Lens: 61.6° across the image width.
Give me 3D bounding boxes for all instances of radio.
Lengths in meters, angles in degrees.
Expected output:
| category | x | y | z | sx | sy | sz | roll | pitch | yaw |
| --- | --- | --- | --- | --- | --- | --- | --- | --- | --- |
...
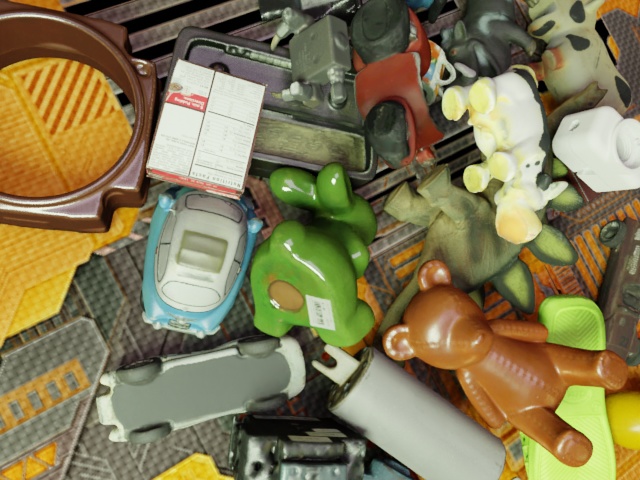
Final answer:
| category | x | y | z | sx | sy | sz | roll | pitch | yaw |
| --- | --- | --- | --- | --- | --- | --- | --- | --- | --- |
| radio | -0.050 | -0.136 | 0.582 | 0.230 | 0.073 | 0.131 | 10 | 79 | -15 |

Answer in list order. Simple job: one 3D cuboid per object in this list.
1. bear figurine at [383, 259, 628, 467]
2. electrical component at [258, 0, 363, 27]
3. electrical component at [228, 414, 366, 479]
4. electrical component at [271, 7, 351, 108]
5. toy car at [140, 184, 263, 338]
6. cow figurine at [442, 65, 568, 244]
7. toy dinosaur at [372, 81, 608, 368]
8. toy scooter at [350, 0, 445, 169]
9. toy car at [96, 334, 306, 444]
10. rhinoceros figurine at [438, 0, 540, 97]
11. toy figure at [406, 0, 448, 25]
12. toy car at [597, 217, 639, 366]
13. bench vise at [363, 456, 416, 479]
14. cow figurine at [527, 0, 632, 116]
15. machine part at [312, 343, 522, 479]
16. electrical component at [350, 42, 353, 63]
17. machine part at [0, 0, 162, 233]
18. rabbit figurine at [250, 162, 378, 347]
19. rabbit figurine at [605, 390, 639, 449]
| category | x | y | z | sx | sy | sz | roll | pitch | yaw |
| --- | --- | --- | --- | --- | --- | --- | --- | --- | --- |
| bear figurine | 0.171 | 0.110 | 0.519 | 0.195 | 0.132 | 0.120 | 37 | 79 | -21 |
| electrical component | -0.008 | -0.275 | 0.626 | 0.119 | 0.047 | 0.075 | -14 | 82 | 15 |
| electrical component | -0.023 | 0.204 | 0.504 | 0.115 | 0.134 | 0.058 | 6 | 82 | -14 |
| electrical component | -0.011 | -0.179 | 0.530 | 0.045 | 0.078 | 0.102 | 3 | 84 | -41 |
| toy car | -0.120 | 0.011 | 0.525 | 0.109 | 0.103 | 0.161 | 17 | 75 | -12 |
| cow figurine | 0.194 | -0.085 | 0.534 | 0.098 | 0.068 | 0.167 | -23 | 98 | -25 |
| toy dinosaur | 0.176 | -0.003 | 0.610 | 0.471 | 0.105 | 0.198 | -44 | 98 | -6 |
| toy scooter | 0.085 | -0.144 | 0.546 | 0.135 | 0.075 | 0.184 | 29 | 54 | -54 |
| toy car | -0.113 | 0.143 | 0.531 | 0.202 | 0.056 | 0.073 | -9 | 90 | -16 |
| rhinoceros figurine | 0.206 | -0.251 | 0.674 | 0.112 | 0.073 | 0.190 | 22 | 76 | -13 |
| toy figure | 0.084 | -0.343 | 0.652 | 0.180 | 0.082 | 0.089 | 34 | 54 | -1 |
| toy car | 0.392 | 0.064 | 0.689 | 0.089 | 0.053 | 0.202 | 26 | 76 | -7 |
| bench vise | 0.075 | 0.345 | 0.513 | 0.241 | 0.128 | 0.223 | 29 | 66 | 2 |
| cow figurine | 0.340 | -0.241 | 0.705 | 0.127 | 0.085 | 0.195 | -30 | 89 | -14 |
| machine part | 0.095 | 0.184 | 0.535 | 0.243 | 0.079 | 0.079 | 37 | 74 | -5 |
| electrical component | 0.040 | -0.214 | 0.615 | 0.063 | 0.094 | 0.021 | 12 | 111 | -13 |
| machine part | -0.262 | -0.113 | 0.513 | 0.201 | 0.087 | 0.201 | 7 | 78 | -14 |
| rabbit figurine | -0.001 | -0.002 | 0.549 | 0.170 | 0.121 | 0.158 | -52 | 131 | -48 |
| rabbit figurine | 0.419 | 0.210 | 0.635 | 0.173 | 0.162 | 0.121 | -11 | 96 | 0 |
